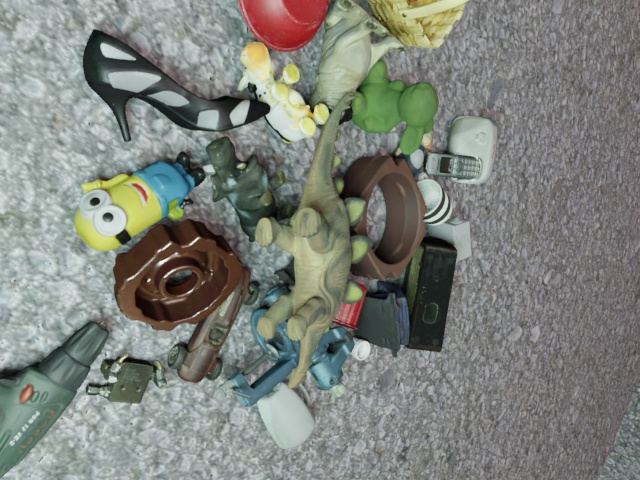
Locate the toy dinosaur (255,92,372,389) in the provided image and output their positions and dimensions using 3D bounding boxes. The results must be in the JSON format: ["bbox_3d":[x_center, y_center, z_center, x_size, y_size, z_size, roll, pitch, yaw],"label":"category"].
[{"bbox_3d":[-0.002,-0.002,0.823,0.198,0.105,0.470,-1,100,-58],"label":"toy dinosaur"}]

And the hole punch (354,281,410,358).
[{"bbox_3d":[0.136,0.151,1.087,0.092,0.116,0.142,-21,114,-44],"label":"hole punch"}]

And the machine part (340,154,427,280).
[{"bbox_3d":[0.108,-0.042,1.014,0.201,0.087,0.200,-55,130,-30],"label":"machine part"}]

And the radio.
[{"bbox_3d":[0.220,0.112,1.123,0.073,0.131,0.229,6,97,-4],"label":"radio"}]

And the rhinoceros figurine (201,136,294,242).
[{"bbox_3d":[-0.112,-0.076,0.829,0.190,0.112,0.073,67,37,-44],"label":"rhinoceros figurine"}]

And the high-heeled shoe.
[{"bbox_3d":[-0.188,-0.218,0.737,0.249,0.086,0.145,-17,114,-29],"label":"high-heeled shoe"}]

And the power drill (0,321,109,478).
[{"bbox_3d":[-0.404,0.171,0.662,0.207,0.086,0.232,39,78,-47],"label":"power drill"}]

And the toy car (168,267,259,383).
[{"bbox_3d":[-0.166,0.135,0.866,0.089,0.053,0.202,34,79,-37],"label":"toy car"}]

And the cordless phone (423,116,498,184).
[{"bbox_3d":[0.291,-0.197,1.154,0.184,0.089,0.146,-1,101,-36],"label":"cordless phone"}]

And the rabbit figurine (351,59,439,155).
[{"bbox_3d":[0.139,-0.227,0.956,0.121,0.170,0.159,-51,127,-19],"label":"rabbit figurine"}]

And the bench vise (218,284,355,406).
[{"bbox_3d":[-0.060,0.202,0.902,0.240,0.129,0.223,-34,102,-38],"label":"bench vise"}]

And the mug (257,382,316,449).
[{"bbox_3d":[-0.060,0.303,0.979,0.109,0.081,0.107,-48,118,-40],"label":"mug"}]

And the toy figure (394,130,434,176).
[{"bbox_3d":[0.192,-0.186,1.089,0.154,0.058,0.064,-62,153,-13],"label":"toy figure"}]

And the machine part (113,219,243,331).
[{"bbox_3d":[-0.203,0.051,0.769,0.179,0.056,0.179,-20,138,-20],"label":"machine part"}]

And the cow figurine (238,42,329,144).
[{"bbox_3d":[-0.072,-0.227,0.840,0.167,0.098,0.068,49,59,-21],"label":"cow figurine"}]

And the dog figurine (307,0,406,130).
[{"bbox_3d":[0.025,-0.300,0.909,0.121,0.172,0.190,25,118,-35],"label":"dog figurine"}]

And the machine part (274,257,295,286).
[{"bbox_3d":[-0.023,0.028,0.970,0.139,0.039,0.084,-44,130,-26],"label":"machine part"}]

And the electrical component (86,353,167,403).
[{"bbox_3d":[-0.279,0.203,0.789,0.102,0.045,0.078,30,79,-40],"label":"electrical component"}]

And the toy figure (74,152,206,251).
[{"bbox_3d":[-0.244,-0.050,0.735,0.180,0.082,0.089,-38,149,-35],"label":"toy figure"}]
